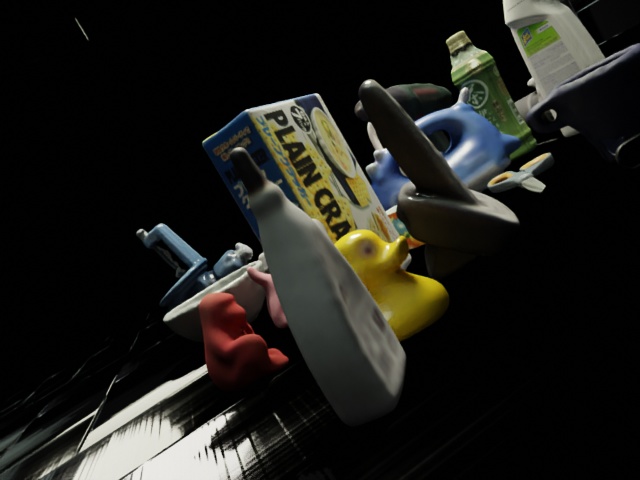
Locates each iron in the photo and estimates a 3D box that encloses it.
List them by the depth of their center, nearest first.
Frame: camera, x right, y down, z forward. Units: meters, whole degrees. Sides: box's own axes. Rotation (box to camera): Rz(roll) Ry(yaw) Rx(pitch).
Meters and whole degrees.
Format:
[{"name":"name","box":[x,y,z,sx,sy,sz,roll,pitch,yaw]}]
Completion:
[{"name":"iron","box":[0.156,-0.110,0.847,0.258,0.141,0.118,-31,6,-8]}]

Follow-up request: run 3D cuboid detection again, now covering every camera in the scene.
[{"name":"camera","box":[0.401,-0.246,0.997,0.136,0.101,0.143,-24,8,48]}]

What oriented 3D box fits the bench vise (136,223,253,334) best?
[{"name":"bench vise","box":[-0.232,0.047,1.078,0.207,0.220,0.121,-31,6,-6]}]

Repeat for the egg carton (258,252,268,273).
[{"name":"egg carton","box":[-0.040,0.026,1.038,0.150,0.069,0.107,-26,7,38]}]

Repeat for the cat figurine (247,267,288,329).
[{"name":"cat figurine","box":[-0.028,0.027,0.706,0.128,0.118,0.067,-31,6,-12]}]

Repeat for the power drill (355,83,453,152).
[{"name":"power drill","box":[0.176,-0.176,0.983,0.075,0.208,0.230,-24,8,47]}]

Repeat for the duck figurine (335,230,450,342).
[{"name":"duck figurine","box":[0.037,0.035,0.446,0.104,0.086,0.078,-27,6,27]}]

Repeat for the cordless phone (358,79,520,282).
[{"name":"cordless phone","box":[0.101,-0.070,0.535,0.094,0.185,0.148,-29,6,12]}]

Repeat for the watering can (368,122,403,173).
[{"name":"watering can","box":[0.164,-0.177,1.138,0.101,0.194,0.172,-31,6,-8]}]

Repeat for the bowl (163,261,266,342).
[{"name":"bowl","box":[-0.141,0.103,0.850,0.167,0.075,0.167,-30,5,4]}]

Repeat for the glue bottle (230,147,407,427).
[{"name":"glue bottle","box":[-0.005,0.020,0.344,0.037,0.173,0.078,-28,6,20]}]

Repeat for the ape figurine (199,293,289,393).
[{"name":"ape figurine","box":[-0.082,0.091,0.542,0.076,0.092,0.078,-29,6,8]}]

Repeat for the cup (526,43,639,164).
[{"name":"cup","box":[0.266,-0.114,0.540,0.117,0.095,0.092,-29,6,11]}]
